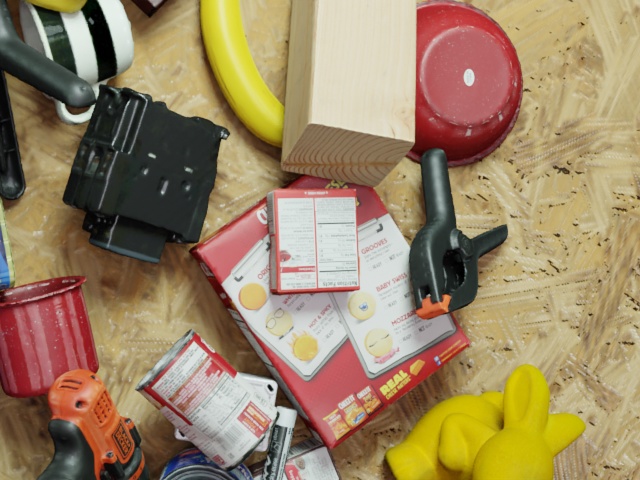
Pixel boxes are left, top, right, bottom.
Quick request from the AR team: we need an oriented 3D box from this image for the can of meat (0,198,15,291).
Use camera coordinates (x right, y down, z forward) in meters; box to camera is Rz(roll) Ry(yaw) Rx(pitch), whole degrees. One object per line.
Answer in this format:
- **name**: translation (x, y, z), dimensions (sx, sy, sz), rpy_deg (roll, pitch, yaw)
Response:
- **can of meat**: translation (-0.303, 0.001, 0.874), dimensions (0.083, 0.058, 0.102), rpy_deg (-12, 95, -30)

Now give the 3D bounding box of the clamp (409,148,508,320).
- **clamp**: translation (0.125, 0.010, 0.963), dimensions (0.120, 0.039, 0.171), rpy_deg (34, 50, -25)

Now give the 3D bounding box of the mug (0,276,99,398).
- **mug**: translation (-0.243, 0.082, 0.890), dimensions (0.117, 0.093, 0.081), rpy_deg (-9, 99, 16)

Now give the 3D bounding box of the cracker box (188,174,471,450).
- **cracker box**: translation (0.009, 0.052, 0.958), dimensions (0.164, 0.072, 0.213), rpy_deg (-35, 98, -14)

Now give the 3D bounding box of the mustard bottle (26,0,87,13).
- **mustard bottle**: translation (-0.212, -0.279, 0.873), dimensions (0.096, 0.058, 0.191), rpy_deg (24, 53, -20)

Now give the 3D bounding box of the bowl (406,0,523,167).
- **bowl**: translation (0.127, -0.149, 0.995), dimensions (0.162, 0.055, 0.162), rpy_deg (0, 91, -15)

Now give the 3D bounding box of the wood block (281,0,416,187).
- **wood block**: translation (0.026, -0.162, 0.914), dimensions (0.090, 0.090, 0.206), rpy_deg (9, 66, -15)

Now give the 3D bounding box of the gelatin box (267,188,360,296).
- **gelatin box**: translation (-0.006, 0.001, 0.902), dimensions (0.073, 0.030, 0.089), rpy_deg (-2, 89, -17)

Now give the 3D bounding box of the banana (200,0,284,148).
- **banana**: translation (-0.064, -0.157, 0.956), dimensions (0.069, 0.037, 0.198), rpy_deg (-35, 100, -29)

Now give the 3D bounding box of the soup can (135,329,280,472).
- **soup can**: translation (-0.091, 0.132, 0.875), dimensions (0.102, 0.068, 0.068), rpy_deg (44, 80, -5)

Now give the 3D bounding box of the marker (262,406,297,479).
- **marker**: translation (-0.041, 0.207, 0.933), dimensions (0.020, 0.020, 0.121), rpy_deg (13, 85, -15)

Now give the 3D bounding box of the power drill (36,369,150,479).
- **power drill**: translation (-0.196, 0.223, 0.839), dimensions (0.057, 0.187, 0.184), rpy_deg (2, 133, 20)

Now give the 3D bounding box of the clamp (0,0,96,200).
- **clamp**: translation (-0.272, -0.144, 0.873), dimensions (0.036, 0.165, 0.210), rpy_deg (-26, 75, -46)

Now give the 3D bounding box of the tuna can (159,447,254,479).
- **tuna can**: translation (-0.099, 0.222, 0.911), dimensions (0.086, 0.033, 0.086), rpy_deg (1, 106, 3)

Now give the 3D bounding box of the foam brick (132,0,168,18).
- **foam brick**: translation (-0.137, -0.241, 0.926), dimensions (0.053, 0.051, 0.078), rpy_deg (44, 80, -12)

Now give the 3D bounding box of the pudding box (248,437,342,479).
- **pudding box**: translation (-0.030, 0.242, 0.967), dimensions (0.113, 0.039, 0.090), rpy_deg (-22, 96, -11)
